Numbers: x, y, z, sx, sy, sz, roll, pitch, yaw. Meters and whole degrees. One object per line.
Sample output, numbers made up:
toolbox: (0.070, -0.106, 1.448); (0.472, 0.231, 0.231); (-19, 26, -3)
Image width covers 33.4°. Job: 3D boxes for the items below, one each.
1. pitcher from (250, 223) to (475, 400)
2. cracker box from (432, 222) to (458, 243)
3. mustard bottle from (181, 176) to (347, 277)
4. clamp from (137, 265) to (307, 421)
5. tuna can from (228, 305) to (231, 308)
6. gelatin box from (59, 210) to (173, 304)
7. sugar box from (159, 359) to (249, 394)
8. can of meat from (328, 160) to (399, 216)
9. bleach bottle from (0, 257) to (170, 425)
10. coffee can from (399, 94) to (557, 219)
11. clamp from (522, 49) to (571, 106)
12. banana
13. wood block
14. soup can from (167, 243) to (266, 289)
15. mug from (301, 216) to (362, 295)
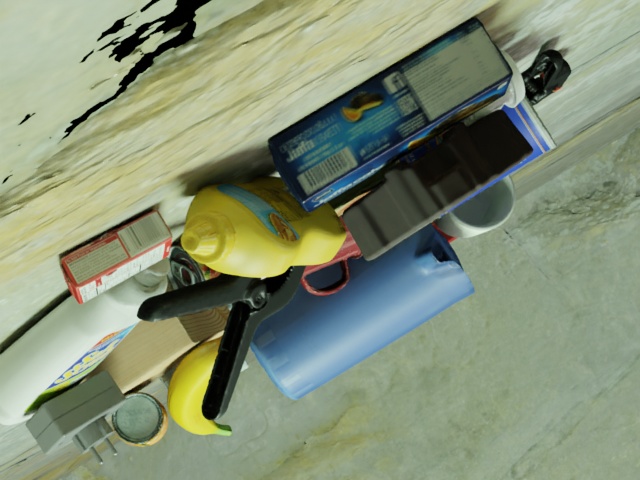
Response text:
pitcher: (0.039, 0.068, 1.192); (0.243, 0.145, 0.149); (-34, 138, 1)
cracker box: (0.068, 0.028, 1.422); (0.164, 0.072, 0.214); (-28, 175, -29)
mustard bottle: (-0.056, -0.010, 0.884); (0.058, 0.096, 0.191); (-57, 163, 20)
clamp: (-0.075, 0.046, 0.987); (0.209, 0.036, 0.164); (-54, 141, -19)
tuna can: (-0.148, 0.088, 1.413); (0.086, 0.034, 0.086); (-30, 173, -5)
gelatin box: (-0.166, 0.014, 0.867); (0.089, 0.030, 0.073); (-29, 174, -14)
sugar box: (-0.157, 0.122, 1.238); (0.093, 0.048, 0.176); (-30, -156, -14)
can of meat: (0.025, -0.062, 1.016); (0.102, 0.057, 0.084); (-32, 174, 4)
bleach bottle: (-0.222, 0.084, 0.990); (0.251, 0.068, 0.102); (-40, 169, 38)
coffee can: (0.152, -0.101, 1.081); (0.140, 0.103, 0.102); (-32, 172, 14)
clamp: (0.233, -0.168, 1.205); (0.120, 0.039, 0.171); (-33, 172, 21)
banana: (-0.124, 0.154, 1.104); (0.069, 0.037, 0.198); (-12, 147, -15)
wood block: (-0.202, 0.109, 1.117); (0.206, 0.091, 0.090); (-35, 172, 26)
soup can: (-0.091, 0.019, 1.044); (0.102, 0.068, 0.069); (-26, 171, -33)
mug: (-0.007, 0.001, 1.104); (0.081, 0.117, 0.093); (-23, -168, -22)
